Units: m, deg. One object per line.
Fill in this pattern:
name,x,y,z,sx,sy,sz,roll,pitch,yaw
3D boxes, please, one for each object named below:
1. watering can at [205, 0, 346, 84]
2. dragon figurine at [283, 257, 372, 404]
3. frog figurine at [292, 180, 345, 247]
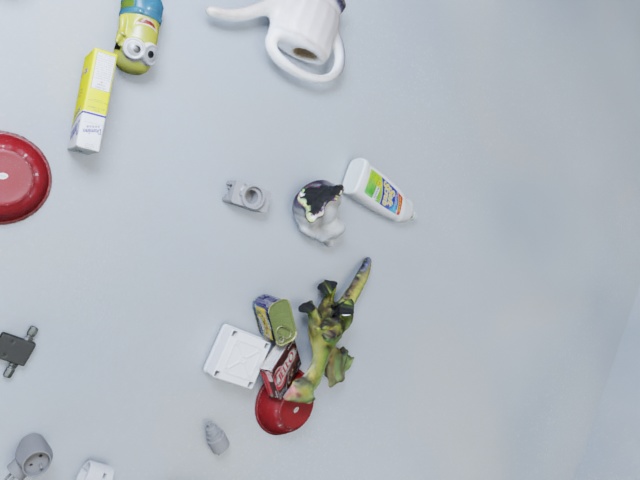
watering can,-0.068,-0.491,1.137,0.345,0.104,0.226,22,79,-34
dragon figurine,0.042,0.237,1.268,0.417,0.123,0.238,-40,135,-45
frog figurine,0.004,-0.062,1.234,0.156,0.123,0.140,73,39,-60
